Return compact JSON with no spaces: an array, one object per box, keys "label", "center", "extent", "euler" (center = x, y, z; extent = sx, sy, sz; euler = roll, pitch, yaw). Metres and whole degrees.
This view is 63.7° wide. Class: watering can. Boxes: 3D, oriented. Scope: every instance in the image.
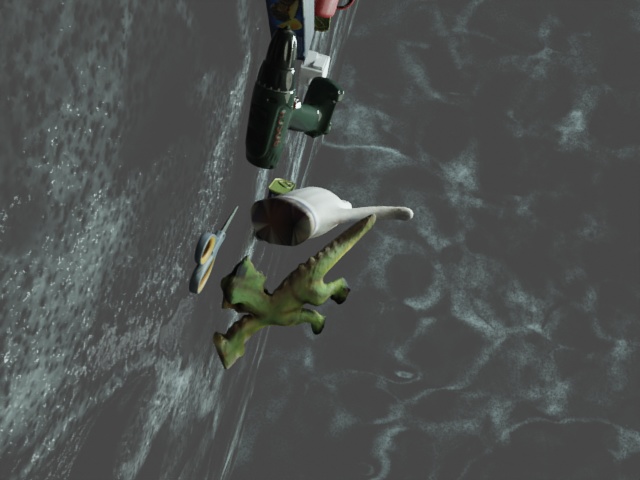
[{"label":"watering can","center":[0.003,-0.055,1.101],"extent":[0.227,0.348,0.103],"euler":[-26,117,-57]}]

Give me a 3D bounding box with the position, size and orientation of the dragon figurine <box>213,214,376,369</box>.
[{"label":"dragon figurine","center":[-0.076,0.090,1.004],"extent":[0.124,0.242,0.405],"euler":[46,-68,39]}]
